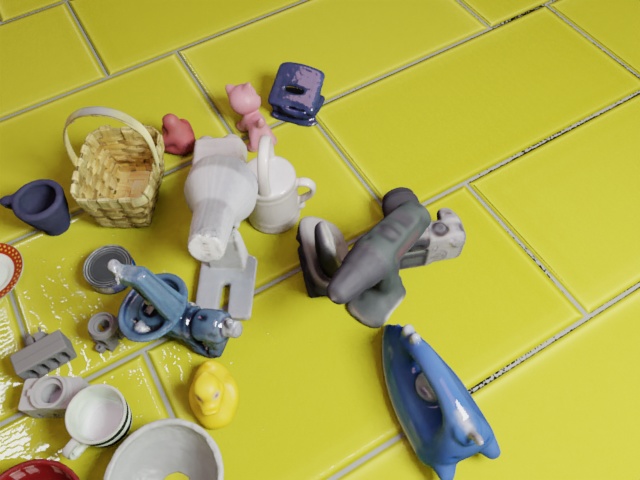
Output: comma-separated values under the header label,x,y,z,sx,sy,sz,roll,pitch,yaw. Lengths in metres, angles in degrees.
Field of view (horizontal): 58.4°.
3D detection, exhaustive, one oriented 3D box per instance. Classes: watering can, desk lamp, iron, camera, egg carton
label,x,y,z,sx,sy,sz,roll,pitch,yaw
watering can,-0.098,-0.101,1.009,0.173,0.194,0.100,-16,59,-7
desk lamp,-0.161,-0.003,0.939,0.118,0.214,0.203,0,58,2
iron,0.160,0.208,0.838,0.119,0.141,0.257,-23,60,-11
camera,0.171,-0.033,1.011,0.143,0.101,0.136,-11,58,-4
egg carton,-0.195,-0.139,1.111,0.107,0.069,0.150,-4,58,0

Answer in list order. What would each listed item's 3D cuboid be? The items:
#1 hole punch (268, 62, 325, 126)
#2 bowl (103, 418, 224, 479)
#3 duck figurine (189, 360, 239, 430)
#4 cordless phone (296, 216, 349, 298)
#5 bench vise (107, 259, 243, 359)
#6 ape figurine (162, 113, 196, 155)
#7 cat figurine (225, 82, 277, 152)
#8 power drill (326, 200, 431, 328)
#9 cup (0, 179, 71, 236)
label,x,y,z,sx,sy,sz,roll,pitch,yaw
hole punch,-0.046,-0.305,1.195,0.108,0.091,0.101,16,60,12
bowl,-0.212,0.344,0.807,0.167,0.075,0.167,-1,58,2
duck figurine,-0.167,0.227,0.871,0.077,0.086,0.104,-11,58,-4
cordless phone,0.009,0.003,0.945,0.094,0.185,0.147,-16,59,-7
bench vise,-0.224,0.093,0.878,0.207,0.220,0.121,-3,58,1
ape figurine,-0.290,-0.219,1.151,0.078,0.092,0.076,-37,63,-19
cat figurine,-0.141,-0.261,1.156,0.067,0.118,0.127,-25,60,-13
power drill,0.090,0.052,0.898,0.075,0.208,0.230,31,64,20
cup,-0.514,-0.050,1.053,0.117,0.095,0.091,0,58,3
